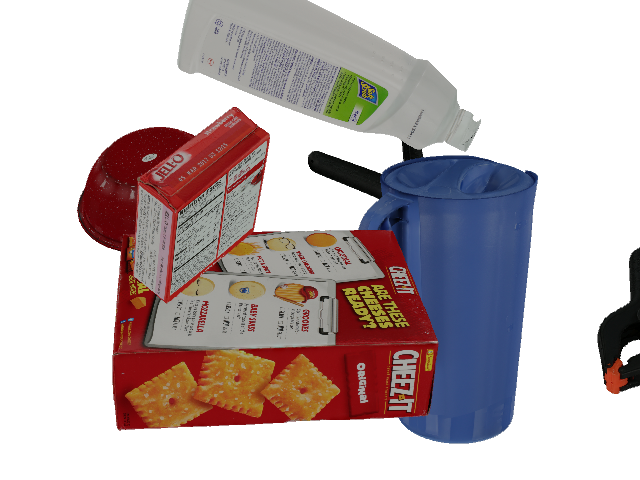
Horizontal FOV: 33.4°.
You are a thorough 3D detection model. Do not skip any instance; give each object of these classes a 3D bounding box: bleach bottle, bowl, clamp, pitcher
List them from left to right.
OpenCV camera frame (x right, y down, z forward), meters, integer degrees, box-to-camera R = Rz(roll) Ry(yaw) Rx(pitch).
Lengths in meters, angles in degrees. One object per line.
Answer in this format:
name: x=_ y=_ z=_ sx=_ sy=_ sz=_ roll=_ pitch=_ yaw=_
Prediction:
bowl: x=-0.160 y=-0.061 z=1.027 sx=0.162 sy=0.055 sz=0.162 roll=-4 pitch=43 yaw=3
bleach bottle: x=0.010 y=-0.135 z=0.880 sx=0.251 sy=0.068 sz=0.103 roll=26 pitch=-34 yaw=2
clamp: x=0.094 y=-0.056 z=1.244 sx=0.164 sy=0.036 sz=0.210 roll=-16 pitch=52 yaw=-28
pitcher: x=0.112 y=0.054 z=0.941 sx=0.149 sy=0.243 sz=0.145 roll=1 pitch=19 yaw=7
clamp: x=0.299 y=0.069 z=0.970 sx=0.171 sy=0.039 sz=0.120 roll=-34 pitch=38 yaw=-26

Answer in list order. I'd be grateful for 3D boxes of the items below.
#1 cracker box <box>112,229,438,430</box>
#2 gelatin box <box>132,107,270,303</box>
cracker box: x=-0.039 y=0.060 z=0.771 sx=0.213 sy=0.072 sz=0.164 roll=-1 pitch=29 yaw=-8
gelatin box: x=-0.065 y=-0.018 z=0.570 sx=0.030 sy=0.089 sz=0.073 roll=37 pitch=56 yaw=16
